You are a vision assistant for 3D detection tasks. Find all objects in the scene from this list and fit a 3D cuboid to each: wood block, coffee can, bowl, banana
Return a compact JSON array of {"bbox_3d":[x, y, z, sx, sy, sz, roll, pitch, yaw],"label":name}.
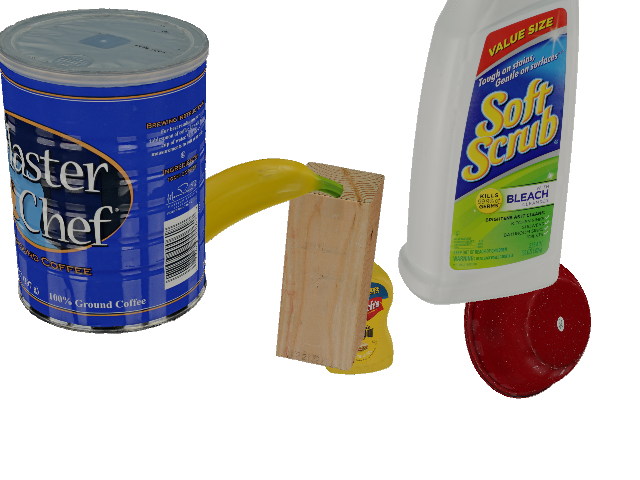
[{"bbox_3d":[0.010,0.029,1.195,0.090,0.206,0.090,11,25,10],"label":"wood block"},{"bbox_3d":[-0.110,-0.038,0.554,0.103,0.140,0.103,3,28,-2],"label":"coffee can"},{"bbox_3d":[0.225,0.084,1.091,0.161,0.162,0.055,0,-1,-34],"label":"bowl"},{"bbox_3d":[-0.081,-0.006,0.764,0.198,0.069,0.037,-31,25,7],"label":"banana"}]

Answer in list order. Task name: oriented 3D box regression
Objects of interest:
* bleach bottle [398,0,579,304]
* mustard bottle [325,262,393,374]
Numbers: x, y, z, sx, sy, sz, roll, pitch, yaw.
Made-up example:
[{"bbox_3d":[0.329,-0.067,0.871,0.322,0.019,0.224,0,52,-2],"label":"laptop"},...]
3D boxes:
[{"bbox_3d":[0.099,-0.088,0.624,0.102,0.251,0.068,-8,28,-11],"label":"bleach bottle"},{"bbox_3d":[0.051,0.085,1.447,0.096,0.192,0.058,-4,21,-7],"label":"mustard bottle"}]
